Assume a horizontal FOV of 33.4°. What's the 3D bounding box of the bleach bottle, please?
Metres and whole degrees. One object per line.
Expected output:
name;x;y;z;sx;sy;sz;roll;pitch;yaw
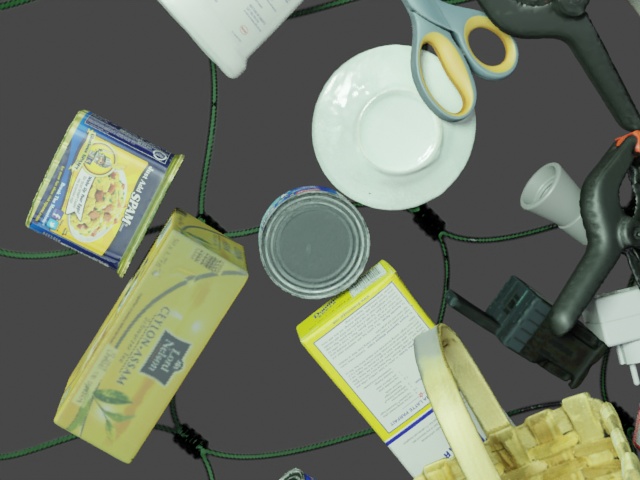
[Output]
bleach bottle;-0.005;-0.235;0.755;0.251;0.068;0.102;-43;139;1

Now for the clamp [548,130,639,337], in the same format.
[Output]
clamp;0.243;0.005;0.820;0.120;0.039;0.171;19;80;-22

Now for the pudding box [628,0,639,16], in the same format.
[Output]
pudding box;0.252;-0.237;0.806;0.090;0.039;0.113;-42;102;5

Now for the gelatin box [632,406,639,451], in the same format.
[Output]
gelatin box;0.308;0.138;0.897;0.073;0.030;0.089;4;101;-8

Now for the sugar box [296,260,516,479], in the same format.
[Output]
sugar box;0.071;0.112;0.860;0.093;0.048;0.176;-37;107;3

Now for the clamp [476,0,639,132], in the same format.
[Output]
clamp;0.196;-0.190;0.784;0.210;0.036;0.165;27;118;-9

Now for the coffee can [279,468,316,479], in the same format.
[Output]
coffee can;0.018;0.261;0.855;0.140;0.103;0.103;31;97;-11

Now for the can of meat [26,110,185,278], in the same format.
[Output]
can of meat;-0.161;-0.036;0.798;0.084;0.057;0.102;27;97;-9

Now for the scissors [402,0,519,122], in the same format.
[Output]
scissors;0.088;-0.191;0.810;0.096;0.016;0.202;-20;95;-14

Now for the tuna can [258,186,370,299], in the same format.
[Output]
tuna can;-0.005;0.001;0.833;0.086;0.034;0.086;-1;102;-6
